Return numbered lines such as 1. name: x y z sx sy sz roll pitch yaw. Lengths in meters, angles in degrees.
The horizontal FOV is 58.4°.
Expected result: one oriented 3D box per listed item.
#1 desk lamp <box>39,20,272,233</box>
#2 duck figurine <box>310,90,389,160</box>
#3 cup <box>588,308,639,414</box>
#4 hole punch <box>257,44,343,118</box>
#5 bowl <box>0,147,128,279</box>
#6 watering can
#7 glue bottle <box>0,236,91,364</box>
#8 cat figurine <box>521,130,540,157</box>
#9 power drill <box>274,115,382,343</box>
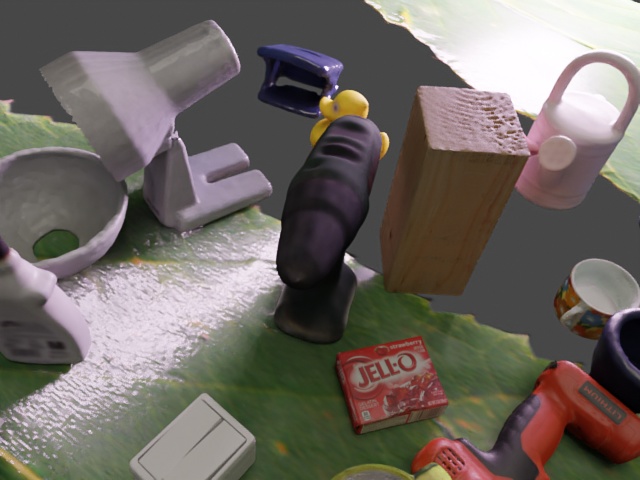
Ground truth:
1. desk lamp: -0.158 -0.114 0.597 0.204 0.213 0.117 -26 58 -25
2. duck figurine: 0.041 -0.149 0.735 0.104 0.086 0.077 21 51 10
3. cup: 0.303 0.118 0.543 0.118 0.095 0.091 -30 60 -28
4. hole punch: -0.029 -0.240 0.798 0.108 0.091 0.101 20 51 9
5. bowl: -0.279 -0.016 0.590 0.167 0.075 0.167 4 50 -4
6. watering can: 0.308 -0.130 0.685 0.101 0.194 0.173 15 50 6
7. glue bottle: -0.247 0.048 0.477 0.078 0.173 0.037 4 50 -4
8. cat figurine: 0.201 -0.116 0.709 0.067 0.118 0.127 -33 61 -29
9. power drill: 0.005 0.002 0.526 0.075 0.208 0.230 14 50 4
